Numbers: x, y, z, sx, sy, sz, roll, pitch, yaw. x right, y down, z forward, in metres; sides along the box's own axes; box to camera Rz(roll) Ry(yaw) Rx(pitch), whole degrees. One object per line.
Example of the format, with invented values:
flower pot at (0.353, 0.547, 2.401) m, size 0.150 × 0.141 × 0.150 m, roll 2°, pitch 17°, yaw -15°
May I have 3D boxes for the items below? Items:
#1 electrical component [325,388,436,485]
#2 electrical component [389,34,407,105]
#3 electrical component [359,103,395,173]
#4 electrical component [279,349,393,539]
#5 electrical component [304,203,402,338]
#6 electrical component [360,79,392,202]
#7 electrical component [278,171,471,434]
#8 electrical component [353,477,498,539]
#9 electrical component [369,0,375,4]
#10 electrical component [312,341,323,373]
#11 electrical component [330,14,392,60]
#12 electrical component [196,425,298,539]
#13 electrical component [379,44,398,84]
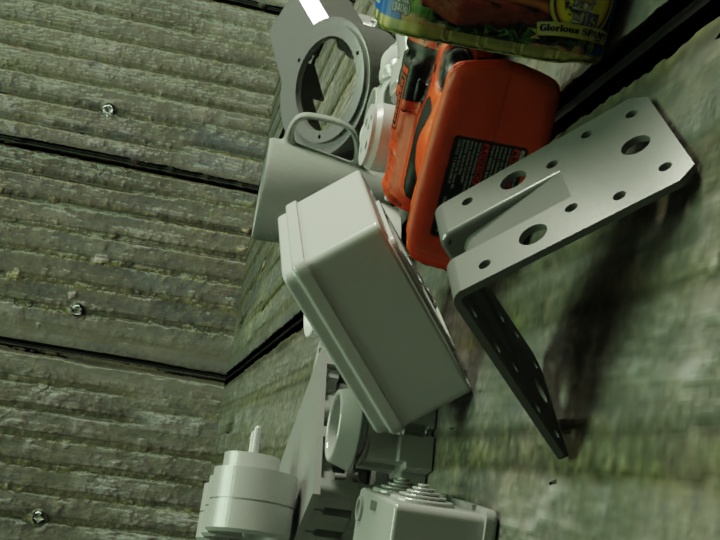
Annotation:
electrical component at (0.011, 0.093, 0.619) m, size 0.048 × 0.055 × 0.066 m, roll 121°, pitch 157°, yaw -65°
electrical component at (0.043, -0.136, 0.714) m, size 0.045 × 0.045 × 0.055 m, roll 122°, pitch 156°, yaw -66°
electrical component at (0.031, -0.082, 0.698) m, size 0.045 × 0.055 × 0.045 m, roll -170°, pitch 90°, yaw -81°
electrical component at (-0.019, 0.155, 0.720) m, size 0.186 × 0.060 × 0.105 m, roll 110°, pitch 166°, yaw -46°
electrical component at (0.000, 0.000, 0.774) m, size 0.108 × 0.060 × 0.108 m, roll -170°, pitch 90°, yaw -81°
electrical component at (0.026, -0.089, 0.769) m, size 0.077 × 0.044 × 0.079 m, roll 130°, pitch 148°, yaw -72°
electrical component at (0.006, 0.015, 0.582) m, size 0.108 × 0.056 × 0.108 m, roll 60°, pitch -175°, yaw -20°
electrical component at (0.023, 0.150, 0.507) m, size 0.100 × 0.048 × 0.099 m, roll 148°, pitch 132°, yaw -77°
electrical component at (0.025, -0.213, 0.765) m, size 0.099 × 0.099 × 0.064 m, roll -99°, pitch 28°, yaw -64°
electrical component at (-0.013, 0.069, 0.828) m, size 0.043 × 0.043 × 0.081 m, roll -138°, pitch 59°, yaw -79°
electrical component at (-0.004, -0.220, 1.014) m, size 0.048 × 0.062 × 0.048 m, roll -51°, pitch -27°, yaw -39°
electrical component at (-0.072, 0.139, 0.698) m, size 0.138 × 0.052 × 0.073 m, roll 124°, pitch 154°, yaw -69°
electrical component at (0.033, -0.160, 0.836) m, size 0.061 × 0.035 × 0.035 m, roll -86°, pitch 11°, yaw -47°
